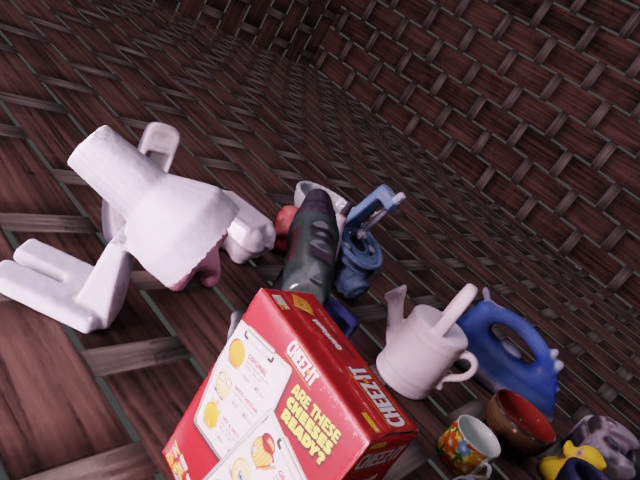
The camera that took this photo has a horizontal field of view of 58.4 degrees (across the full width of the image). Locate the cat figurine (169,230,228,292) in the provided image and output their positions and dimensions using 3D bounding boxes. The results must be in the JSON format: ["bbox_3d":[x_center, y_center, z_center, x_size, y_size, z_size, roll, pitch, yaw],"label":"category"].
[{"bbox_3d":[-0.176,0.009,0.799,0.067,0.117,0.128,41,23,22],"label":"cat figurine"}]

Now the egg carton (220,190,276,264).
[{"bbox_3d":[-0.149,-0.025,0.979,0.150,0.069,0.107,36,21,11],"label":"egg carton"}]

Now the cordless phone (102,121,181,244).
[{"bbox_3d":[-0.220,-0.071,0.820,0.148,0.185,0.094,7,33,-49],"label":"cordless phone"}]

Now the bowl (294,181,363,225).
[{"bbox_3d":[0.007,-0.054,1.253,0.168,0.074,0.167,28,21,-12],"label":"bowl"}]

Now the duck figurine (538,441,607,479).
[{"bbox_3d":[0.402,0.360,0.880,0.078,0.086,0.104,9,31,-46],"label":"duck figurine"}]

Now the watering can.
[{"bbox_3d":[0.172,0.141,0.887,0.173,0.194,0.101,30,21,-7],"label":"watering can"}]

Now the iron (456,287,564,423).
[{"bbox_3d":[0.362,0.212,1.073,0.258,0.141,0.119,38,22,15],"label":"iron"}]

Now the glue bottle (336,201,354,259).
[{"bbox_3d":[0.009,0.004,0.992,0.078,0.173,0.037,16,26,-36],"label":"glue bottle"}]

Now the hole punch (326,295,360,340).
[{"bbox_3d":[0.008,0.110,0.870,0.108,0.091,0.101,35,21,8],"label":"hole punch"}]

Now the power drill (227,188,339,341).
[{"bbox_3d":[-0.042,0.053,0.763,0.076,0.208,0.229,26,22,-16],"label":"power drill"}]

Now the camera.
[{"bbox_3d":[0.500,0.375,0.964,0.137,0.100,0.143,34,21,4],"label":"camera"}]

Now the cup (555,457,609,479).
[{"bbox_3d":[0.361,0.372,0.783,0.117,0.095,0.092,38,22,15],"label":"cup"}]

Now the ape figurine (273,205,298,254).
[{"bbox_3d":[-0.067,-0.025,1.063,0.076,0.092,0.078,37,21,13],"label":"ape figurine"}]

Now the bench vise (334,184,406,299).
[{"bbox_3d":[0.052,-0.030,1.062,0.207,0.219,0.122,40,22,19],"label":"bench vise"}]

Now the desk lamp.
[{"bbox_3d":[-0.220,-0.004,0.631,0.203,0.213,0.118,28,21,-11],"label":"desk lamp"}]
